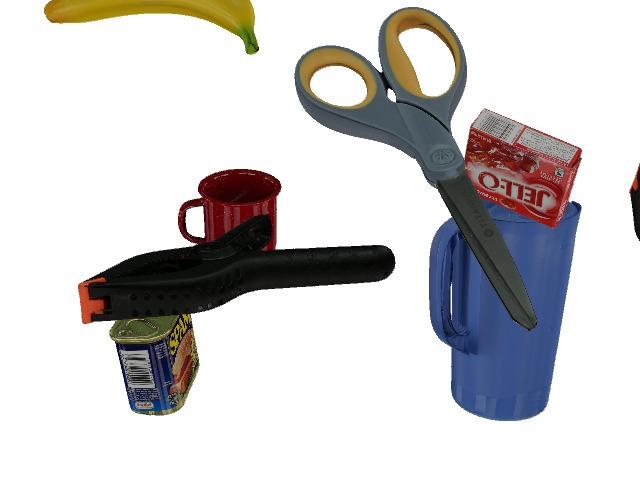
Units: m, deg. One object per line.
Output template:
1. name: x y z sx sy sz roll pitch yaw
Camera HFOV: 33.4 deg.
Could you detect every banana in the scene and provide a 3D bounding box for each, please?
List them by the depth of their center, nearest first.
1. banana: -0.136 -0.202 0.907 0.198 0.069 0.037 10 -42 16

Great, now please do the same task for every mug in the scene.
1. mug: -0.102 -0.024 1.203 0.117 0.081 0.093 -7 30 -14

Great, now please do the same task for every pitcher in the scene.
1. pitcher: 0.193 0.069 1.148 0.149 0.243 0.145 5 20 9

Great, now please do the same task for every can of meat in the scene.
1. can of meat: -0.151 0.102 0.995 0.057 0.084 0.102 -2 25 10

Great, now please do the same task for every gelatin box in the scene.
1. gelatin box: 0.161 -0.057 0.863 0.089 0.030 0.073 26 -34 19

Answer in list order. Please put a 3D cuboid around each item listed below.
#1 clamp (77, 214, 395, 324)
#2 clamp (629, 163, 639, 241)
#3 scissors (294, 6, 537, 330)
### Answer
1. clamp: -0.064 0.021 0.741 0.209 0.036 0.165 -16 18 -41
2. clamp: 0.271 0.008 0.696 0.120 0.039 0.171 -4 46 -22
3. scissors: 0.037 -0.038 0.501 0.096 0.201 0.016 -6 -38 4
